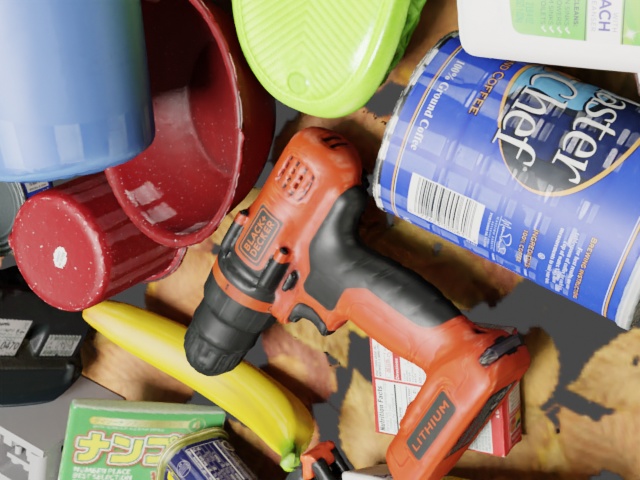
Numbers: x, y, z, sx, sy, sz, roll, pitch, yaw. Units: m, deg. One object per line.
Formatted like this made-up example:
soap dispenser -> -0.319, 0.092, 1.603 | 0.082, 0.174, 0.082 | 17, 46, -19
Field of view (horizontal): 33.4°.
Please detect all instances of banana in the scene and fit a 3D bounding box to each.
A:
banana -> -0.072, 0.090, 0.710 | 0.198, 0.069, 0.037 | 29, 89, 28

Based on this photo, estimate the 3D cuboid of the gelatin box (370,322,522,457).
gelatin box -> 0.074, 0.085, 0.640 | 0.089, 0.030, 0.073 | 5, 110, 32

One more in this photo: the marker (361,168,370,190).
marker -> -0.004, 0.001, 0.664 | 0.020, 0.020, 0.121 | 42, 123, 11

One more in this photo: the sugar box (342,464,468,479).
sugar box -> 0.080, 0.187, 0.617 | 0.177, 0.048, 0.093 | -5, 88, 59

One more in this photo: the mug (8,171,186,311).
mug -> -0.159, -0.003, 0.718 | 0.117, 0.081, 0.093 | 5, 110, 29

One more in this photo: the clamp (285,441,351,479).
clamp -> -0.003, 0.222, 0.731 | 0.120, 0.039, 0.171 | -8, 96, 29

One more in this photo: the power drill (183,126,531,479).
power drill -> 0.012, 0.056, 0.616 | 0.188, 0.057, 0.185 | 42, 122, 19

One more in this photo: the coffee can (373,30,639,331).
coffee can -> 0.112, -0.032, 0.532 | 0.140, 0.102, 0.103 | 27, 119, 21

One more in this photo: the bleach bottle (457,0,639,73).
bleach bottle -> 0.183, -0.116, 0.436 | 0.251, 0.068, 0.102 | 9, 113, 28

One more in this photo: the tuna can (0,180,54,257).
tuna can -> -0.236, -0.033, 0.782 | 0.086, 0.033, 0.086 | 11, 113, 28

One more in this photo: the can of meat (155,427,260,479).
can of meat -> -0.071, 0.196, 0.733 | 0.084, 0.057, 0.102 | 41, 129, 40

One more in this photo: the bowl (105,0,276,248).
bowl -> -0.075, -0.079, 0.640 | 0.162, 0.055, 0.162 | 16, 111, 47

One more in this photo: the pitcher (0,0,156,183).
pitcher -> -0.167, -0.160, 0.575 | 0.145, 0.149, 0.243 | -8, 108, -3

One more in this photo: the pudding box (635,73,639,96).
pudding box -> 0.196, -0.121, 0.490 | 0.114, 0.039, 0.090 | -6, 104, 34
